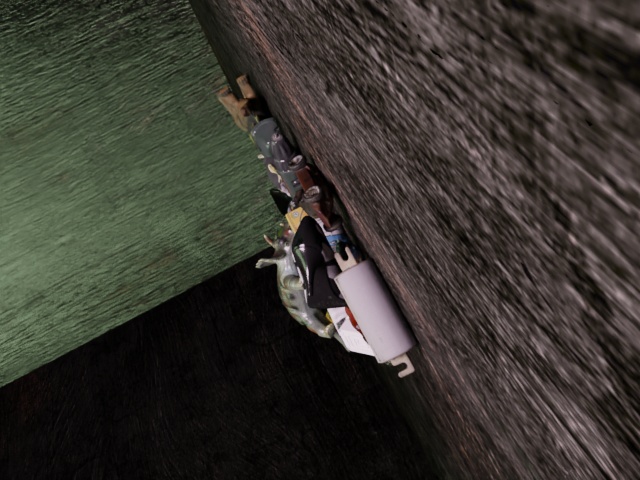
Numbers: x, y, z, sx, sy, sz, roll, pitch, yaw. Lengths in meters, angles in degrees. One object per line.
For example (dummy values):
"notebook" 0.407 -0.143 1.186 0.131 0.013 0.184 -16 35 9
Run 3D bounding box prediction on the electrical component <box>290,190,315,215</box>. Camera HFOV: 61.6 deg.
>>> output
"electrical component" -0.021 -0.067 1.231 0.078 0.045 0.102 13 149 55

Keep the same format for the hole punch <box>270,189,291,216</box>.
"hole punch" -0.079 -0.136 1.710 0.116 0.092 0.142 16 139 44

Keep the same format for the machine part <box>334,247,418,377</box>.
"machine part" 0.097 0.122 0.933 0.243 0.079 0.079 62 177 9

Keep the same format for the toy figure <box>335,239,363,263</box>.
"toy figure" 0.062 0.050 1.072 0.064 0.058 0.154 52 167 34

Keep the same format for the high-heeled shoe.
"high-heeled shoe" 0.009 0.051 1.022 0.248 0.086 0.145 40 -135 -68

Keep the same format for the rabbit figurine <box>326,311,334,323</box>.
"rabbit figurine" 0.093 0.226 1.539 0.162 0.122 0.173 57 171 18

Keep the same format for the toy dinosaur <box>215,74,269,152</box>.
"toy dinosaur" -0.197 -0.349 1.496 0.198 0.105 0.472 59 -177 -17

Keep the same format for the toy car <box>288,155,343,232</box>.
"toy car" -0.006 -0.090 0.992 0.089 0.053 0.202 57 -176 -33

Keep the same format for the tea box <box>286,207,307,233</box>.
"tea box" -0.003 -0.004 1.295 0.170 0.098 0.068 63 177 21

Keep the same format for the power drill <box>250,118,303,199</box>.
"power drill" -0.089 -0.205 1.261 0.207 0.086 0.231 49 172 42

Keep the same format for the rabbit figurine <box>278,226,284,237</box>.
"rabbit figurine" -0.038 0.017 1.491 0.170 0.121 0.159 36 145 -5

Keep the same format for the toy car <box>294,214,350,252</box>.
"toy car" 0.004 -0.006 1.161 0.162 0.109 0.102 -157 56 -72

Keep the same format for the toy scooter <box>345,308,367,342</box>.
"toy scooter" 0.114 0.173 1.135 0.135 0.075 0.184 46 -172 -26

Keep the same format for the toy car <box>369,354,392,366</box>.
"toy car" 0.142 0.269 1.385 0.073 0.056 0.202 41 169 -17

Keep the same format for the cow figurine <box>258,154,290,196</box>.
"cow figurine" -0.116 -0.200 1.425 0.098 0.068 0.167 19 -146 -51

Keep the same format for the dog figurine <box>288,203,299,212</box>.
"dog figurine" -0.033 -0.021 1.605 0.191 0.108 0.219 62 175 22

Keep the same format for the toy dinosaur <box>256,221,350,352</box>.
"toy dinosaur" -0.049 0.146 1.450 0.192 0.131 0.404 12 130 42
